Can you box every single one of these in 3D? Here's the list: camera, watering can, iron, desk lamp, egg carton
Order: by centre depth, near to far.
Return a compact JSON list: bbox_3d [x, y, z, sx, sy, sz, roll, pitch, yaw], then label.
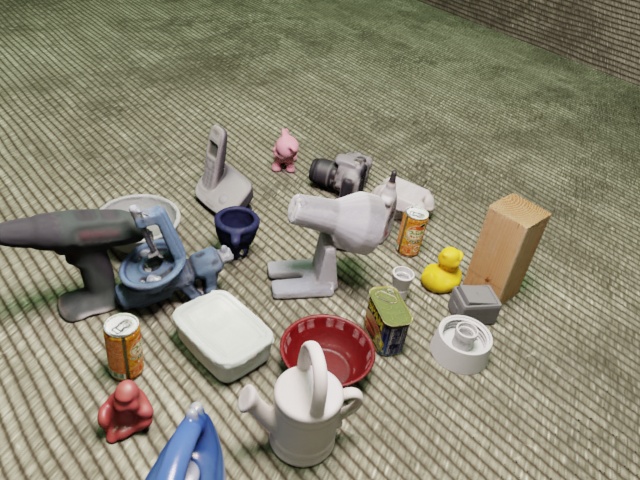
[{"bbox_3d":[-0.179,0.298,0.735,0.118,0.141,0.258,8,37,0],"label":"iron"},{"bbox_3d":[-0.024,0.229,0.813,0.173,0.194,0.100,-17,44,-30],"label":"watering can"},{"bbox_3d":[0.010,0.004,1.101,0.203,0.213,0.117,-3,38,-15],"label":"desk lamp"},{"bbox_3d":[0.200,-0.094,1.388,0.150,0.069,0.107,26,40,21],"label":"egg carton"},{"bbox_3d":[0.051,-0.176,1.441,0.136,0.101,0.143,17,38,12],"label":"camera"}]

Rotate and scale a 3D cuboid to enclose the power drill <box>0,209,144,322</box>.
[{"bbox_3d":[-0.413,0.036,0.979,0.230,0.208,0.075,-18,44,-31],"label":"power drill"}]

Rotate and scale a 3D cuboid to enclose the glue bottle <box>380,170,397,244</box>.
[{"bbox_3d":[0.148,-0.079,1.271,0.037,0.173,0.078,19,38,14],"label":"glue bottle"}]

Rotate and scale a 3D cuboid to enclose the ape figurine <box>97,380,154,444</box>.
[{"bbox_3d":[-0.281,0.240,0.832,0.077,0.092,0.076,11,37,3],"label":"ape figurine"}]

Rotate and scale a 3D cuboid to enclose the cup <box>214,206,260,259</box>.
[{"bbox_3d":[-0.171,-0.001,1.170,0.092,0.095,0.117,2,37,-8],"label":"cup"}]

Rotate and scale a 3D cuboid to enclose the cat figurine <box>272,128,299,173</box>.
[{"bbox_3d":[-0.088,-0.241,1.485,0.067,0.118,0.127,4,37,-5],"label":"cat figurine"}]

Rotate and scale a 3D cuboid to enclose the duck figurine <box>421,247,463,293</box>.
[{"bbox_3d":[0.259,0.055,1.189,0.105,0.086,0.077,-23,47,-35],"label":"duck figurine"}]

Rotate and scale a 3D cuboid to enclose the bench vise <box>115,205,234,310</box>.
[{"bbox_3d":[-0.266,0.017,1.024,0.208,0.220,0.121,-23,47,-35],"label":"bench vise"}]

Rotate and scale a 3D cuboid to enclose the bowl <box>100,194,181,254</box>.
[{"bbox_3d":[-0.369,-0.021,1.175,0.167,0.075,0.167,6,37,-4],"label":"bowl"}]

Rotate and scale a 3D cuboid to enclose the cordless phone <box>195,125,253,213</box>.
[{"bbox_3d":[-0.213,-0.153,1.288,0.147,0.185,0.094,35,44,31],"label":"cordless phone"}]
